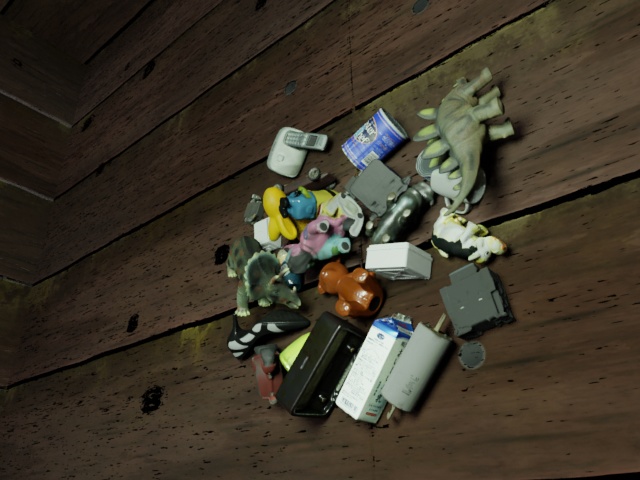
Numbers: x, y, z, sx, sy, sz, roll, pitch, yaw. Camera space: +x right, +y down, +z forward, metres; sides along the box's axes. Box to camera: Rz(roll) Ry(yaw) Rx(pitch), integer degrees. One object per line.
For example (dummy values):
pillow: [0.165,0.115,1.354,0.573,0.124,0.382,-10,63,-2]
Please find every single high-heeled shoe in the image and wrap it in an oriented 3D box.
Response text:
high-heeled shoe: [-0.138,0.261,1.419,0.249,0.086,0.145,1,110,23]

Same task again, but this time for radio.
radio: [0.010,0.285,1.207,0.073,0.131,0.229,33,93,46]

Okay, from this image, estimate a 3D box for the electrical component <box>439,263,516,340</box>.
electrical component: [0.307,0.117,1.068,0.115,0.058,0.134,-32,52,26]

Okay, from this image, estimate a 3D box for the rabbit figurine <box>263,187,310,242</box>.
rabbit figurine: [-0.094,-0.072,1.455,0.122,0.173,0.162,-3,63,38]

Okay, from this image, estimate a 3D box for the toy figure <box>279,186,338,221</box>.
toy figure: [-0.020,-0.094,1.393,0.082,0.180,0.089,119,141,-48]

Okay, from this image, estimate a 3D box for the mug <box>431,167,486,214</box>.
mug: [0.300,-0.116,1.186,0.107,0.081,0.109,21,123,49]

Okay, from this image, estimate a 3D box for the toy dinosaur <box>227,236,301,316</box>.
toy dinosaur: [-0.186,0.063,1.446,0.405,0.131,0.192,53,138,49]

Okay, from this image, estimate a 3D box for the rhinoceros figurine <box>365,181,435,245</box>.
rhinoceros figurine: [0.188,-0.055,1.229,0.073,0.112,0.190,40,90,31]

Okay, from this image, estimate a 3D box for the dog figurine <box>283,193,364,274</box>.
dog figurine: [-0.003,-0.004,1.350,0.219,0.108,0.191,-33,22,52]

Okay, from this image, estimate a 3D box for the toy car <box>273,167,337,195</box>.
toy car: [-0.044,-0.155,1.507,0.202,0.089,0.053,-20,59,36]

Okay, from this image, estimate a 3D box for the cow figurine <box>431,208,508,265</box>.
cow figurine: [0.304,0.007,1.118,0.168,0.068,0.098,40,104,49]

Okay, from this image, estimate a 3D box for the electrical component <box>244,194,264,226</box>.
electrical component: [-0.204,-0.095,1.660,0.078,0.045,0.102,12,78,44]

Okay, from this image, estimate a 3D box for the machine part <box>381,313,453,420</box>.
machine part: [0.195,0.255,1.084,0.079,0.079,0.243,33,95,47]

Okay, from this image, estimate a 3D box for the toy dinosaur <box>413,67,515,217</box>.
toy dinosaur: [0.308,-0.230,1.152,0.199,0.105,0.471,-25,34,27]

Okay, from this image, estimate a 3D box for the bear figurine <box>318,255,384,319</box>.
bear figurine: [0.053,0.101,1.265,0.196,0.131,0.120,32,92,41]

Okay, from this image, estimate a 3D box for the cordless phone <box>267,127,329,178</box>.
cordless phone: [-0.057,-0.251,1.577,0.184,0.088,0.146,13,79,41]

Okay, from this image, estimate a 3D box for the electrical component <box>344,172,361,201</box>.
electrical component: [0.095,-0.134,1.414,0.094,0.021,0.063,-50,45,20]

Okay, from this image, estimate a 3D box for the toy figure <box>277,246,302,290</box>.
toy figure: [-0.086,0.070,1.462,0.064,0.057,0.155,-13,50,-7]

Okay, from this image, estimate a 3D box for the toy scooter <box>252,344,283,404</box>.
toy scooter: [-0.125,0.328,1.324,0.184,0.075,0.135,139,122,-80]

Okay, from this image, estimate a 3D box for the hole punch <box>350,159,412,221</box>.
hole punch: [0.154,-0.123,1.325,0.142,0.092,0.116,-47,73,12]
